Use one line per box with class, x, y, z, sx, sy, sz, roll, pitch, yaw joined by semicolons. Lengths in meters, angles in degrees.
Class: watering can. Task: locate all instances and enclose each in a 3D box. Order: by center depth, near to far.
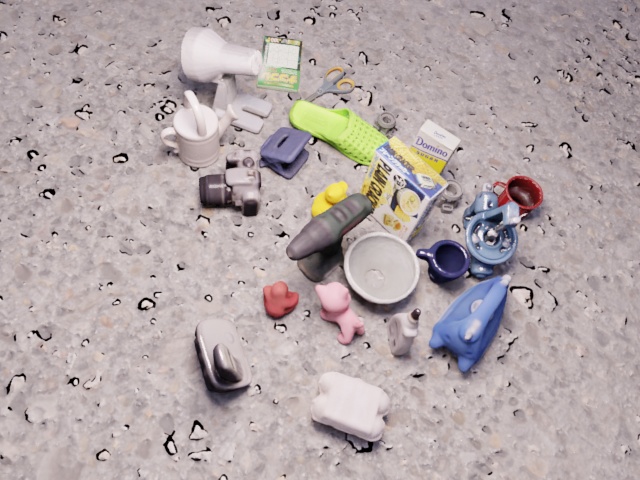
watering can;-0.272;-0.261;1.291;0.101;0.194;0.173;43;65;13

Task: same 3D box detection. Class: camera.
camera;-0.203;-0.134;1.290;0.137;0.101;0.143;-4;64;-10

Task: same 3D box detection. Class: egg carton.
egg carton;0.060;0.324;1.119;0.150;0.069;0.107;19;62;1

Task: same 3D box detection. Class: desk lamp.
desk lamp;-0.214;-0.383;1.350;0.203;0.213;0.118;20;62;2

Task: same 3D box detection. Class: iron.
iron;0.345;0.145;1.211;0.118;0.141;0.259;37;64;11

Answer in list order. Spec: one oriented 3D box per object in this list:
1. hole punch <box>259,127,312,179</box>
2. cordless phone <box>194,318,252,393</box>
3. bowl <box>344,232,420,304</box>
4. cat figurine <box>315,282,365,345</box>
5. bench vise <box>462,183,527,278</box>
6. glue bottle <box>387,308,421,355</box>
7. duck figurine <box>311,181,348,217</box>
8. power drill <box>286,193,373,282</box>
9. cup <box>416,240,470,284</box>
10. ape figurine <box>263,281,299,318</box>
hole punch;-0.084;-0.216;1.355;0.101;0.091;0.109;31;63;7
cordless phone;-0.185;0.204;1.076;0.094;0.185;0.147;-19;68;-17
bowl;0.129;0.071;1.253;0.167;0.075;0.167;4;63;-7
cat figurine;0.045;0.140;1.181;0.067;0.118;0.127;-35;73;-22
bench vise;0.373;-0.045;1.267;0.121;0.220;0.207;-9;65;-12
glue bottle;0.174;0.174;1.153;0.037;0.173;0.078;-1;64;-9
duck figurine;0.027;-0.093;1.313;0.077;0.086;0.105;39;65;11
power drill;0.011;0.004;1.193;0.075;0.208;0.230;43;65;13
cup;0.262;0.055;1.270;0.118;0.095;0.092;13;62;-2
ape figurine;-0.084;0.115;1.188;0.077;0.092;0.076;32;63;8
